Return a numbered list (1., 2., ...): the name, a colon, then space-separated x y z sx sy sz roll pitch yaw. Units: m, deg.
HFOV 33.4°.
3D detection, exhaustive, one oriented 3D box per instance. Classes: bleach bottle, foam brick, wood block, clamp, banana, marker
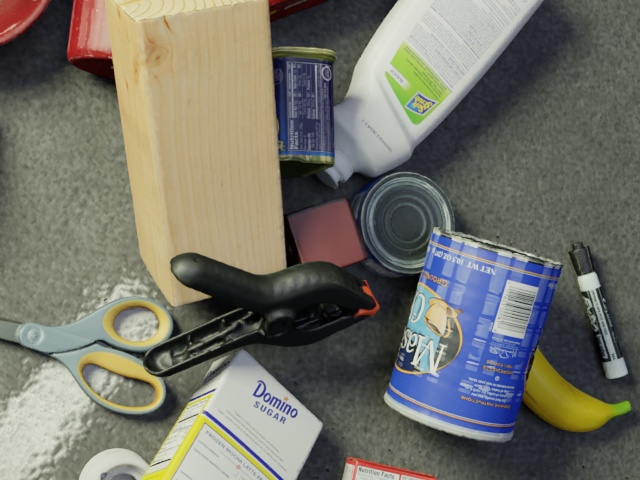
1. bleach bottle: 0.076 -0.147 0.872 0.102 0.068 0.250 44 75 -8
2. foam brick: -0.005 0.001 0.817 0.051 0.078 0.053 -19 90 -17
3. wood block: -0.085 -0.071 0.742 0.090 0.090 0.206 -14 120 -19
4. clamp: -0.043 0.055 0.757 0.171 0.120 0.039 5 52 -30
5. banana: 0.177 0.097 0.892 0.197 0.037 0.069 48 54 -9
6. marker: 0.240 0.060 0.925 0.020 0.020 0.121 -17 89 -20

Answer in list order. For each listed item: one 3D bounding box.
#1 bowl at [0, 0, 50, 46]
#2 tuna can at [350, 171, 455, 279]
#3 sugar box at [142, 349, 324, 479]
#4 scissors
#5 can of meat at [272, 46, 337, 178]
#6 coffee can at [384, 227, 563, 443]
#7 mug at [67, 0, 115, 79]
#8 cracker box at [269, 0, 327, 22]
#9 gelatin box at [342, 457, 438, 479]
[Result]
1. bowl: -0.269 -0.203 0.763 0.162 0.055 0.162 2 83 -18
2. tuna can: 0.066 -0.012 0.866 0.086 0.034 0.086 2 83 -19
3. sugar box: -0.072 0.172 0.755 0.093 0.048 0.176 46 44 -15
4. scissors: -0.193 0.057 0.779 0.201 0.016 0.096 33 73 -13
5. can of meat: -0.025 -0.093 0.810 0.057 0.102 0.084 0 85 -21
6. coffee can: 0.117 0.071 0.819 0.102 0.103 0.140 14 95 -17
7. mug: -0.129 -0.162 0.784 0.117 0.093 0.081 7 86 8
8. cracker box: -0.037 -0.294 0.845 0.164 0.072 0.214 -25 92 -19
9. gelatin box: 0.048 0.221 0.834 0.073 0.030 0.089 15 79 -15
